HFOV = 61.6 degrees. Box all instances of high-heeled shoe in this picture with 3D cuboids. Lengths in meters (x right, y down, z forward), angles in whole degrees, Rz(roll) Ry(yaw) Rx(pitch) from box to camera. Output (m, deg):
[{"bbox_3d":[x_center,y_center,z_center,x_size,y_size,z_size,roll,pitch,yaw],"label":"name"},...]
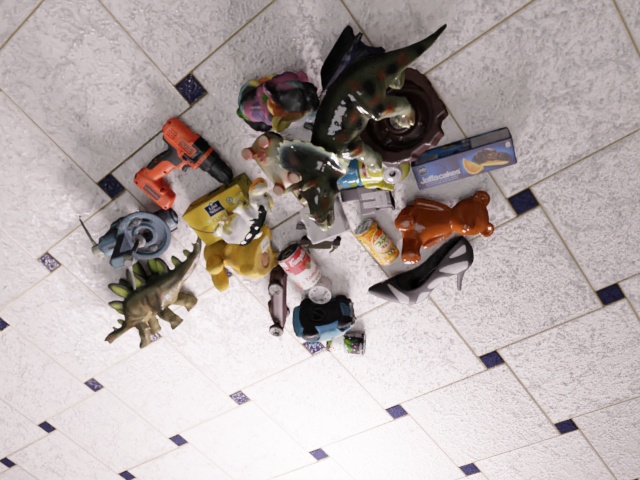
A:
[{"bbox_3d":[0.229,0.065,1.242,0.249,0.086,0.145,-6,118,8],"label":"high-heeled shoe"}]

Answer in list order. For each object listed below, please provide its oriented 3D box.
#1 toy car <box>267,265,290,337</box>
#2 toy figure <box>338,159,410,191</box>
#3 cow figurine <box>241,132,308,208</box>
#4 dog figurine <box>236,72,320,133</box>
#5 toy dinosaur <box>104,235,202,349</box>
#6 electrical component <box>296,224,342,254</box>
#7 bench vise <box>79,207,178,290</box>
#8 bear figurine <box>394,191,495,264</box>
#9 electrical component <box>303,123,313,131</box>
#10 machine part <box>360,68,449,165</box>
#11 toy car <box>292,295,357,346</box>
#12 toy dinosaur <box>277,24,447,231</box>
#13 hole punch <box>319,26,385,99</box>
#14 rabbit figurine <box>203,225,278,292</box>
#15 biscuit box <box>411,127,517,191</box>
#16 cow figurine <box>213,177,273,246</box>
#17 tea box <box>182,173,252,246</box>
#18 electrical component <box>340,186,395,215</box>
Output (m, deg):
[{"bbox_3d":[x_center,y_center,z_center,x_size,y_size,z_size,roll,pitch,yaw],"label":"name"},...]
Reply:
[{"bbox_3d":[-0.106,0.152,1.344,0.053,0.089,0.201,7,125,5],"label":"toy car"},{"bbox_3d":[0.096,-0.153,1.120,0.180,0.089,0.082,-4,127,21],"label":"toy figure"},{"bbox_3d":[-0.063,-0.144,1.133,0.085,0.127,0.195,-38,101,27],"label":"cow figurine"},{"bbox_3d":[-0.087,-0.252,0.997,0.192,0.219,0.108,-6,107,12],"label":"dog figurine"},{"bbox_3d":[-0.421,0.137,1.378,0.471,0.105,0.198,-36,108,22],"label":"toy dinosaur"},{"bbox_3d":[-0.001,-0.005,1.254,0.102,0.045,0.078,-5,93,9],"label":"electrical component"},{"bbox_3d":[-0.436,0.005,1.223,0.224,0.241,0.128,-14,117,-1],"label":"bench vise"},{"bbox_3d":[0.269,-0.030,1.144,0.196,0.132,0.120,-3,115,18],"label":"bear figurine"},{"bbox_3d":[0.015,-0.234,1.114,0.094,0.021,0.063,23,123,-5],"label":"electrical component"},{"bbox_3d":[0.154,-0.232,1.023,0.180,0.056,0.179,1,92,24],"label":"machine part"},{"bbox_3d":[0.015,0.206,1.361,0.162,0.109,0.102,-14,143,4],"label":"toy car"},{"bbox_3d":[0.059,-0.221,0.923,0.131,0.192,0.404,36,106,34],"label":"toy dinosaur"},{"bbox_3d":[0.062,-0.319,1.002,0.092,0.116,0.142,28,123,-19],"label":"hole punch"},{"bbox_3d":[-0.205,0.045,1.269,0.173,0.162,0.121,9,138,24],"label":"rabbit figurine"},{"bbox_3d":[0.290,-0.163,1.092,0.203,0.059,0.062,-15,119,18],"label":"biscuit box"},{"bbox_3d":[-0.146,-0.055,1.148,0.098,0.068,0.167,34,122,-21],"label":"cow figurine"},{"bbox_3d":[-0.217,-0.069,1.230,0.170,0.068,0.098,-27,115,24],"label":"tea box"},{"bbox_3d":[0.102,-0.098,1.174,0.119,0.048,0.074,-5,121,10],"label":"electrical component"}]
